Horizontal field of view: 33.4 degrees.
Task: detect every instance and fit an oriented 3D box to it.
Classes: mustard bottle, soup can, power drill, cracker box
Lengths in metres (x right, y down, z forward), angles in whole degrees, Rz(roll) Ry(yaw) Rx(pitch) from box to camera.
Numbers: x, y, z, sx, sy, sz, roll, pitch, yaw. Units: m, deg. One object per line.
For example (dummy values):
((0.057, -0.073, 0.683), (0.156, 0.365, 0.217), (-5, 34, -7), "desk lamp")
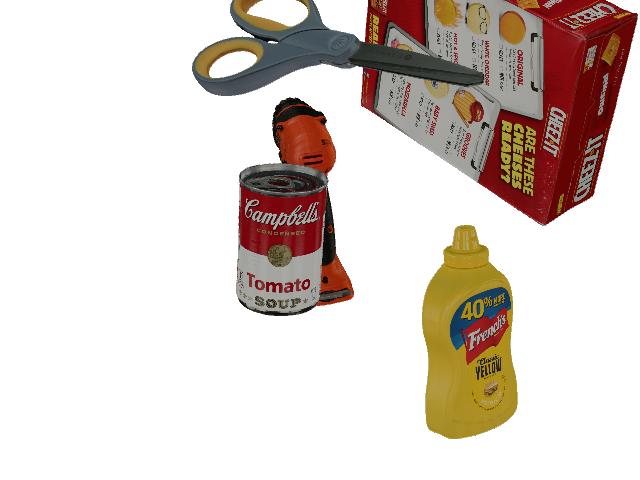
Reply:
((0.137, 0.080, 0.986), (0.096, 0.191, 0.058), (-14, 17, -33), "mustard bottle")
((-0.031, -0.001, 0.825), (0.068, 0.102, 0.068), (3, 23, -1), "soup can")
((-0.013, -0.042, 1.066), (0.057, 0.187, 0.184), (-10, 21, -3), "power drill")
((0.128, -0.138, 0.834), (0.072, 0.164, 0.214), (-28, 49, -31), "cracker box")

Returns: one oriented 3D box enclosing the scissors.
((-0.005, -0.099, 0.611), (0.202, 0.096, 0.016), (40, -11, 45), "scissors")
